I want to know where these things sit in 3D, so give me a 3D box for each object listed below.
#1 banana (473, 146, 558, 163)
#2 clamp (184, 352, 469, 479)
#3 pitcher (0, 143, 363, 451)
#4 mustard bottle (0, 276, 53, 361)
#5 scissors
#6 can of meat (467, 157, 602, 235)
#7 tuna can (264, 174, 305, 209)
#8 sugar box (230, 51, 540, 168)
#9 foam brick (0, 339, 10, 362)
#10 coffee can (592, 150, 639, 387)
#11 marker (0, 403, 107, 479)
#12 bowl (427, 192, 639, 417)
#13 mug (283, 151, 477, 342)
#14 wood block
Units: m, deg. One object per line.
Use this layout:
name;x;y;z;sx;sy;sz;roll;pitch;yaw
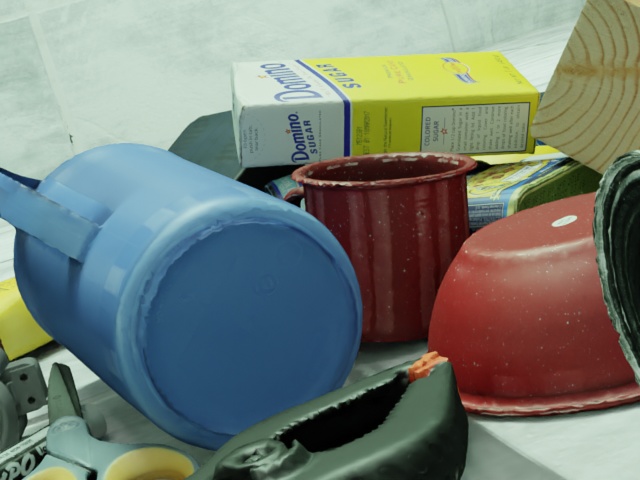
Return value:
banana;0.108;-0.043;0.837;0.198;0.037;0.069;-9;-6;29
clamp;-0.026;0.088;0.347;0.165;0.036;0.209;-10;10;38
pitcher;-0.083;0.017;0.536;0.149;0.145;0.243;-18;13;-19
mustard bottle;-0.211;0.049;0.783;0.096;0.058;0.191;-8;14;40
scissors;-0.092;0.087;0.464;0.096;0.016;0.201;-11;18;3
can of meat;0.107;-0.012;0.611;0.084;0.057;0.101;-3;17;47
tuna can;-0.004;0.001;0.635;0.033;0.086;0.086;-20;11;-8
sugar box;0.035;-0.082;0.652;0.176;0.048;0.093;-1;25;-7
foam brick;-0.231;0.085;0.641;0.078;0.053;0.051;-12;11;22
coffee can;0.168;0.002;0.313;0.140;0.103;0.103;-19;11;-8
marker;-0.148;0.108;0.485;0.020;0.020;0.120;-7;14;41
bowl;0.112;0.017;0.455;0.162;0.055;0.162;-16;10;3
mug;0.025;0.001;0.549;0.117;0.081;0.093;5;16;37
wood block;0.223;-0.096;0.630;0.091;0.090;0.205;35;32;27
